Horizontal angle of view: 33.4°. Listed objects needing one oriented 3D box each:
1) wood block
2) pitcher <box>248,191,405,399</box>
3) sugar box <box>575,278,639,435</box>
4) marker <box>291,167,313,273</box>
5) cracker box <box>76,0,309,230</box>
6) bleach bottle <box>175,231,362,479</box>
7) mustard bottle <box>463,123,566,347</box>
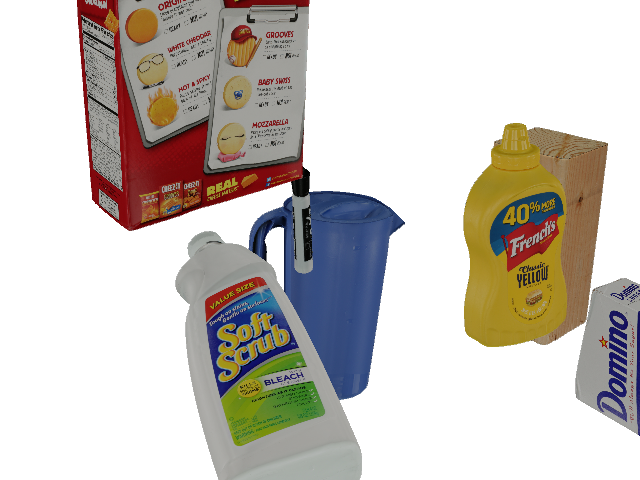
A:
[{"bbox_3d":[0.238,-0.006,1.147,0.090,0.206,0.090,19,27,38],"label":"wood block"},{"bbox_3d":[0.004,0.067,1.305,0.149,0.243,0.144,14,20,27],"label":"pitcher"},{"bbox_3d":[0.256,0.102,0.719,0.048,0.093,0.176,-16,30,-38],"label":"sugar box"},{"bbox_3d":[-0.018,-0.020,1.042,0.020,0.121,0.020,-1,37,1],"label":"marker"},{"bbox_3d":[-0.091,-0.132,0.787,0.163,0.214,0.072,-20,35,-34],"label":"cracker box"},{"bbox_3d":[-0.059,0.084,0.783,0.102,0.068,0.251,-16,44,-13],"label":"bleach bottle"},{"bbox_3d":[0.170,-0.008,0.928,0.096,0.192,0.058,-14,23,-23],"label":"mustard bottle"}]
